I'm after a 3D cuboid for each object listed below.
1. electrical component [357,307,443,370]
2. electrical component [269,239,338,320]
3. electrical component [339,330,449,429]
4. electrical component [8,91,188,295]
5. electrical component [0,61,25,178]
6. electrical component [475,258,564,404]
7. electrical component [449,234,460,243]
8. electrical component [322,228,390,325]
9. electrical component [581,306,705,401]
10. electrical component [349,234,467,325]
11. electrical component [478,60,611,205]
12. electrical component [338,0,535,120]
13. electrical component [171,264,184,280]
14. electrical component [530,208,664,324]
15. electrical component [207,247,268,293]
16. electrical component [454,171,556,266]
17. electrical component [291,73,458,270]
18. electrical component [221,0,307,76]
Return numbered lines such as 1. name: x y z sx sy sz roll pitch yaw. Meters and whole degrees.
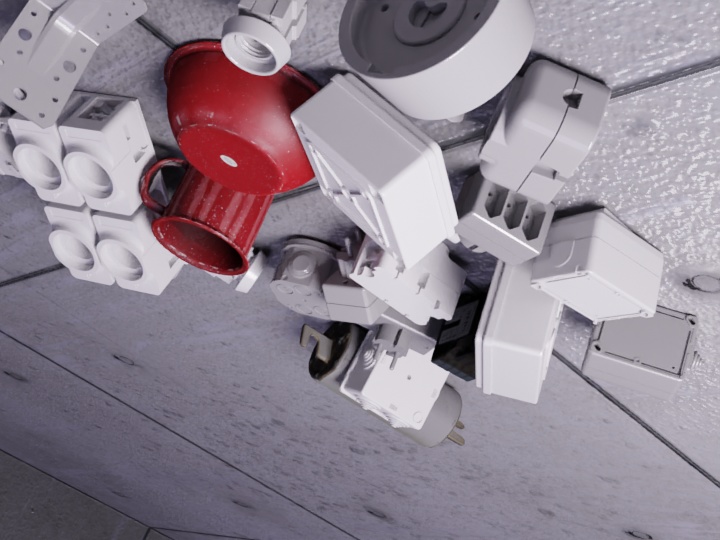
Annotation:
1. electrical component: 0.035 0.062 1.063 0.083 0.075 0.047 26 155 -8
2. electrical component: -0.046 0.009 1.052 0.080 0.051 0.080 18 155 9
3. electrical component: 0.040 0.110 1.131 0.100 0.099 0.048 34 166 -24
4. electrical component: -0.237 -0.067 0.982 0.105 0.060 0.186 10 135 22
5. electrical component: -0.336 -0.142 0.975 0.079 0.063 0.121 11 153 23
6. electrical component: 0.136 0.040 0.899 0.056 0.108 0.108 13 154 13
7. electrical component: 0.059 -0.042 0.885 0.061 0.035 0.035 32 154 -25
8. electrical component: 0.000 0.000 0.991 0.047 0.066 0.076 5 121 32
9. electrical component: 0.245 0.069 0.921 0.096 0.061 0.061 17 155 11
10. electrical component: 0.045 0.000 0.955 0.089 0.055 0.050 35 152 -26
11. electrical component: 0.118 -0.092 0.713 0.059 0.053 0.095 23 155 -1
12. electrical component: 0.049 -0.137 0.621 0.108 0.108 0.060 3 155 36
13. electrical component: -0.228 -0.030 1.113 0.108 0.060 0.108 18 155 9
14. electrical component: 0.190 -0.001 0.835 0.096 0.061 0.062 28 156 -31
15. electrical component: -0.127 -0.009 1.093 0.055 0.048 0.066 34 154 -7
16. electrical component: 0.101 -0.037 0.845 0.066 0.047 0.077 30 155 -16
17. electrical component: 0.012 -0.072 0.788 0.109 0.056 0.108 44 167 30
18. electrical component: -0.062 -0.164 0.715 0.048 0.055 0.066 20 155 5
